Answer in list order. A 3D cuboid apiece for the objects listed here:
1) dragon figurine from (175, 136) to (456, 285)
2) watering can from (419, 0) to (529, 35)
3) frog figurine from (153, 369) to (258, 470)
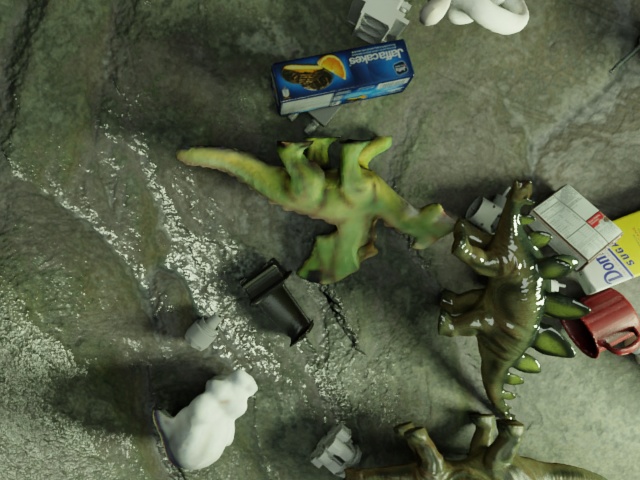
[{"bbox_3d":[0.002,-0.039,0.782,0.410,0.124,0.239,-3,107,1],"label":"dragon figurine"},{"bbox_3d":[0.160,-0.347,0.652,0.226,0.352,0.102,51,130,10],"label":"watering can"},{"bbox_3d":[-0.167,0.284,0.817,0.160,0.125,0.134,-22,132,-6],"label":"frog figurine"}]
